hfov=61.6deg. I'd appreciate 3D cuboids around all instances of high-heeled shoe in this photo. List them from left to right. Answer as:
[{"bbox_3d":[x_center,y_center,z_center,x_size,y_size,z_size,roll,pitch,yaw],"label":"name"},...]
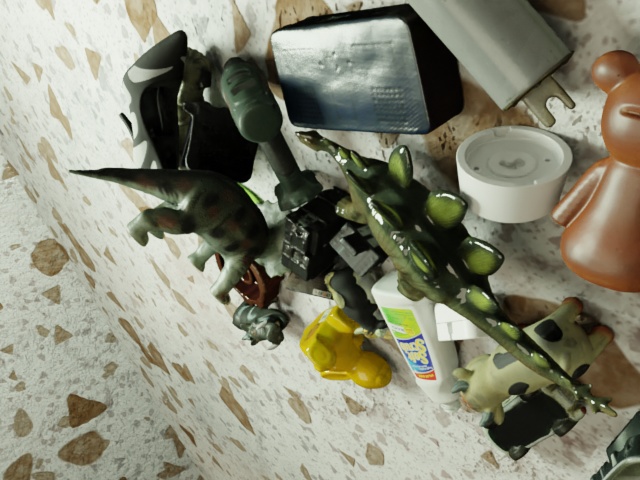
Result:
[{"bbox_3d":[-0.237,-0.193,0.836,0.145,0.086,0.249,53,134,-2],"label":"high-heeled shoe"}]

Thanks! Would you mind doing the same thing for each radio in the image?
[{"bbox_3d":[0.047,-0.200,0.638,0.230,0.073,0.130,14,129,43],"label":"radio"}]

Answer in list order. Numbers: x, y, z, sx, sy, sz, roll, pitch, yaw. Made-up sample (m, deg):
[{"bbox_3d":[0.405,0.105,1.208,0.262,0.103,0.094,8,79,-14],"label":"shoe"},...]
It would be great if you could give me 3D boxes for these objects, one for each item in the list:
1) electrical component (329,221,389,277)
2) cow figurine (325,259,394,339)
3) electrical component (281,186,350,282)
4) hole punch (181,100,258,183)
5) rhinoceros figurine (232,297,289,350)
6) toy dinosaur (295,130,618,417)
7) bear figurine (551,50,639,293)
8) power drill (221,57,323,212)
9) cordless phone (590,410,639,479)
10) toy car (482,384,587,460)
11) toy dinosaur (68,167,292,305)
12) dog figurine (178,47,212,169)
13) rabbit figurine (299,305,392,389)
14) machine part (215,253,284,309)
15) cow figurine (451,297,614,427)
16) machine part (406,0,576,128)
[{"bbox_3d":[0.056,0.012,0.775,0.075,0.119,0.047,45,118,9],"label":"electrical component"},{"bbox_3d":[0.073,0.103,0.860,0.068,0.098,0.167,-11,111,48],"label":"cow figurine"},{"bbox_3d":[-0.002,-0.003,0.836,0.058,0.115,0.134,36,142,26],"label":"electrical component"},{"bbox_3d":[-0.164,-0.156,0.877,0.092,0.142,0.115,-165,87,-71],"label":"hole punch"},{"bbox_3d":[-0.130,0.176,1.165,0.190,0.112,0.073,10,126,56],"label":"rhinoceros figurine"},{"bbox_3d":[0.129,0.013,0.623,0.472,0.105,0.198,45,177,16],"label":"toy dinosaur"},{"bbox_3d":[0.279,-0.058,0.467,0.120,0.132,0.195,22,117,37],"label":"bear figurine"},{"bbox_3d":[-0.074,-0.158,0.787,0.232,0.086,0.207,-116,4,-61],"label":"power drill"},{"bbox_3d":[0.351,0.303,0.618,0.089,0.184,0.146,38,144,32],"label":"cordless phone"},{"bbox_3d":[0.295,0.249,0.757,0.074,0.056,0.201,47,145,20],"label":"toy car"},{"bbox_3d":[-0.162,-0.035,0.836,0.131,0.192,0.404,47,180,42],"label":"toy dinosaur"},{"bbox_3d":[-0.212,-0.206,0.912,0.172,0.121,0.190,46,143,2],"label":"dog figurine"},{"bbox_3d":[0.047,0.218,0.987,0.173,0.122,0.162,34,150,-5],"label":"rabbit figurine"},{"bbox_3d":[-0.152,0.058,1.134,0.180,0.056,0.179,33,143,30],"label":"machine part"},{"bbox_3d":[0.248,0.158,0.666,0.085,0.127,0.195,52,145,9],"label":"cow figurine"},{"bbox_3d":[0.149,-0.208,0.500,0.243,0.079,0.079,52,147,5],"label":"machine part"}]
